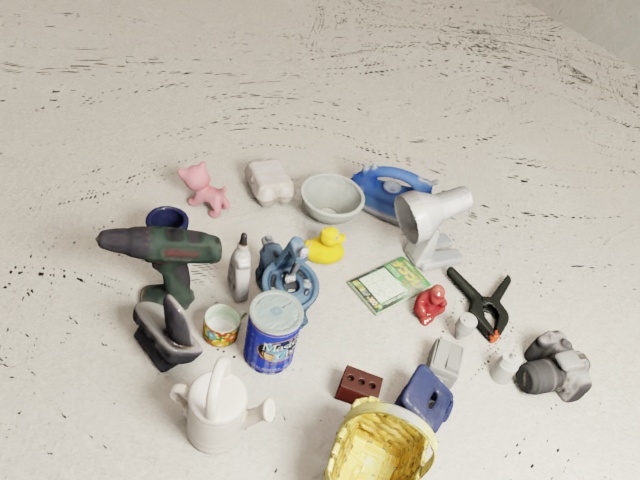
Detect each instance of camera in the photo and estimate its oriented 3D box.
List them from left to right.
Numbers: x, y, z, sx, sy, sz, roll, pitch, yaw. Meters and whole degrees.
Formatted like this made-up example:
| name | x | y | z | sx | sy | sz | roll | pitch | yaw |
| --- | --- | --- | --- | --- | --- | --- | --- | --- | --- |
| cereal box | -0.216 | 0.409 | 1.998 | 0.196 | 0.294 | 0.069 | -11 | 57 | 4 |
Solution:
| name | x | y | z | sx | sy | sz | roll | pitch | yaw |
| --- | --- | --- | --- | --- | --- | --- | --- | --- | --- |
| camera | 0.481 | 0.264 | 1.205 | 0.137 | 0.101 | 0.143 | -5 | 47 | -19 |

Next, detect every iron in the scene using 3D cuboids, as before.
| name | x | y | z | sx | sy | sz | roll | pitch | yaw |
| --- | --- | --- | --- | --- | --- | --- | --- | --- | --- |
| iron | 0.181 | -0.138 | 1.498 | 0.258 | 0.141 | 0.119 | 19 | 44 | 5 |

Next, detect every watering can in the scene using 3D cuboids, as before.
| name | x | y | z | sx | sy | sz | roll | pitch | yaw |
| --- | --- | --- | --- | --- | --- | --- | --- | --- | --- |
| watering can | -0.164 | 0.271 | 0.963 | 0.173 | 0.194 | 0.100 | 0 | 46 | -15 |

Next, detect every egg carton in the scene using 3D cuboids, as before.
| name | x | y | z | sx | sy | sz | roll | pitch | yaw |
| --- | --- | --- | --- | --- | --- | --- | --- | --- | --- |
| egg carton | -0.132 | -0.150 | 1.480 | 0.107 | 0.069 | 0.150 | -11 | 50 | -24 |

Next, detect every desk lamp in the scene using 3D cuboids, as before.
| name | x | y | z | sx | sy | sz | roll | pitch | yaw |
| --- | --- | --- | --- | --- | --- | --- | --- | --- | --- |
| desk lamp | 0.266 | -0.035 | 1.365 | 0.204 | 0.213 | 0.117 | -10 | 49 | -23 |

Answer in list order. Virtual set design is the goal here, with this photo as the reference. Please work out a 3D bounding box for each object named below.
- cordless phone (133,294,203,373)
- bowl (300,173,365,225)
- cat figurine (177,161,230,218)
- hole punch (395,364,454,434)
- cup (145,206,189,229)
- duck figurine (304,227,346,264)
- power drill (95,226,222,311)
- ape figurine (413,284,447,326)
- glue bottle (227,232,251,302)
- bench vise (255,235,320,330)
| name | x | y | z | sx | sy | sz | roll | pitch | yaw |
| --- | --- | --- | --- | --- | --- | --- | --- | --- | --- |
| cordless phone | -0.285 | 0.143 | 1.064 | 0.147 | 0.185 | 0.094 | 39 | 49 | 23 |
| bowl | 0.027 | -0.092 | 1.460 | 0.167 | 0.075 | 0.167 | 8 | 45 | -7 |
| cat figurine | -0.280 | -0.133 | 1.389 | 0.127 | 0.118 | 0.067 | 25 | 45 | 11 |
| hole punch | 0.203 | 0.308 | 1.095 | 0.101 | 0.091 | 0.109 | 29 | 46 | 14 |
| cup | -0.330 | -0.006 | 1.265 | 0.092 | 0.095 | 0.117 | -24 | 56 | -32 |
| duck figurine | 0.012 | 0.005 | 1.351 | 0.105 | 0.086 | 0.077 | 1 | 46 | -13 |
| power drill | -0.311 | 0.054 | 1.130 | 0.230 | 0.208 | 0.075 | -5 | 47 | -19 |
| ape figurine | 0.251 | 0.136 | 1.279 | 0.078 | 0.092 | 0.076 | 2 | 45 | -12 |
| glue bottle | -0.165 | 0.049 | 1.198 | 0.037 | 0.173 | 0.078 | -7 | 48 | -20 |
| bench vise | -0.081 | 0.056 | 1.179 | 0.122 | 0.220 | 0.207 | -28 | 58 | -35 |
